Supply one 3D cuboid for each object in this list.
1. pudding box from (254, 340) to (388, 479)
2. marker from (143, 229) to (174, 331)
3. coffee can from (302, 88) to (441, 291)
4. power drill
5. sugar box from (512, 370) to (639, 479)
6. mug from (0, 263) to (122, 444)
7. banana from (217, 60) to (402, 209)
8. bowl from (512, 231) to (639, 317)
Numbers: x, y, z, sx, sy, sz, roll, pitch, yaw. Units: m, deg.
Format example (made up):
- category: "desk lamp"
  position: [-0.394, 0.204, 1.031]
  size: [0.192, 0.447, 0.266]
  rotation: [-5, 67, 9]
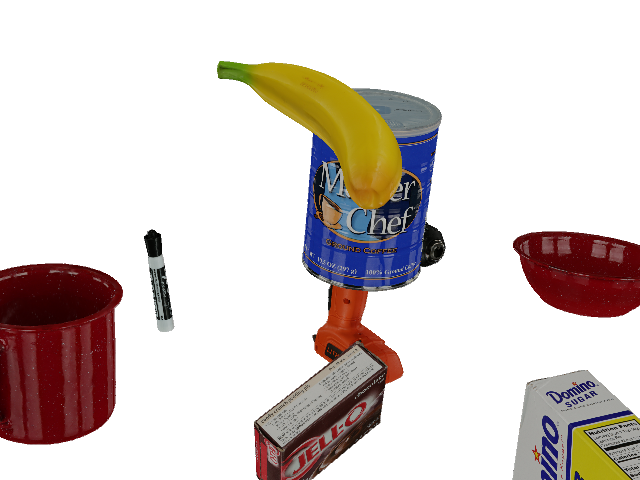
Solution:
- category: "pudding box"
  position: [0.000, 0.143, 0.839]
  size: [0.113, 0.090, 0.039]
  rotation: [-37, 62, -26]
- category: "marker"
  position: [-0.180, 0.045, 1.189]
  size: [0.020, 0.121, 0.020]
  rotation: [-4, 24, 2]
- category: "coffee can"
  position: [0.040, -0.043, 0.882]
  size: [0.103, 0.140, 0.103]
  rotation: [4, 25, -2]
- category: "power drill"
  position: [0.053, 0.047, 1.076]
  size: [0.057, 0.188, 0.185]
  rotation: [-8, 22, -32]
- category: "sugar box"
  position: [0.155, 0.148, 0.511]
  size: [0.048, 0.093, 0.176]
  rotation: [-9, 27, -22]
- category: "mug"
  position: [-0.170, 0.072, 0.632]
  size: [0.093, 0.081, 0.117]
  rotation: [12, 23, 22]
- category: "banana"
  position: [0.006, -0.069, 0.664]
  size: [0.069, 0.037, 0.198]
  rotation: [-17, 35, -24]
- category: "bowl"
  position: [0.276, 0.038, 1.099]
  size: [0.162, 0.055, 0.162]
  rotation: [5, 17, -2]
